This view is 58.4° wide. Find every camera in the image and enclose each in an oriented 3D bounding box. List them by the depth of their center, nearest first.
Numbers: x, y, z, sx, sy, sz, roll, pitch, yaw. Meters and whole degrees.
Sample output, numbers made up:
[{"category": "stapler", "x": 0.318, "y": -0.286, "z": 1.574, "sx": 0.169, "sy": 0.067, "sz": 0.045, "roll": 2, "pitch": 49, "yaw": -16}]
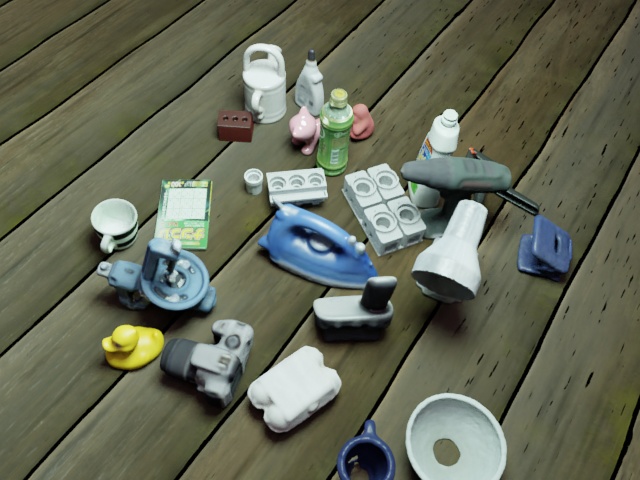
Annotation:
[{"category": "camera", "x": -0.200, "y": 0.201, "z": 1.004, "sx": 0.136, "sy": 0.101, "sz": 0.143, "roll": 16, "pitch": 58, "yaw": 6}]

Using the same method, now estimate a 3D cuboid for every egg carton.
[{"category": "egg carton", "x": -0.043, "y": 0.260, "z": 0.996, "sx": 0.150, "sy": 0.069, "sz": 0.107, "roll": -33, "pitch": 65, "yaw": -22}]

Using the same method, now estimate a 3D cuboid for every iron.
[{"category": "iron", "x": 0.010, "y": 0.004, "z": 1.121, "sx": 0.258, "sy": 0.141, "sz": 0.119, "roll": 23, "pitch": 59, "yaw": 10}]

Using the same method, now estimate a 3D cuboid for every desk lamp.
[{"category": "desk lamp", "x": 0.246, "y": 0.036, "z": 1.075, "sx": 0.117, "sy": 0.213, "sz": 0.203, "roll": 22, "pitch": 59, "yaw": 10}]

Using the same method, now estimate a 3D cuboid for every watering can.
[{"category": "watering can", "x": -0.129, "y": -0.377, "z": 1.323, "sx": 0.101, "sy": 0.194, "sz": 0.172, "roll": -7, "pitch": 58, "yaw": -8}]

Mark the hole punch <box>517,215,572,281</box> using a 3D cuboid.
[{"category": "hole punch", "x": 0.470, "y": 0.014, "z": 1.178, "sx": 0.101, "sy": 0.091, "sz": 0.109, "roll": 15, "pitch": 58, "yaw": 6}]

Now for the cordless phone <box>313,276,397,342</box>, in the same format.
[{"category": "cordless phone", "x": 0.064, "y": 0.108, "z": 1.032, "sx": 0.147, "sy": 0.185, "sz": 0.094, "roll": -5, "pitch": 58, "yaw": -7}]

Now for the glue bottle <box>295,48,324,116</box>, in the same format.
[{"category": "glue bottle", "x": -0.022, "y": -0.375, "z": 1.341, "sx": 0.078, "sy": 0.173, "sz": 0.037, "roll": 40, "pitch": 63, "yaw": 20}]

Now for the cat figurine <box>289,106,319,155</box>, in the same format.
[{"category": "cat figurine", "x": -0.021, "y": -0.258, "z": 1.300, "sx": 0.128, "sy": 0.118, "sz": 0.067, "roll": -31, "pitch": 64, "yaw": -21}]

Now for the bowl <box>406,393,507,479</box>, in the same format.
[{"category": "bowl", "x": 0.219, "y": 0.348, "z": 0.956, "sx": 0.167, "sy": 0.075, "sz": 0.167, "roll": 2, "pitch": 57, "yaw": -3}]

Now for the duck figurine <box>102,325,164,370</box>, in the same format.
[{"category": "duck figurine", "x": -0.334, "y": 0.180, "z": 1.016, "sx": 0.105, "sy": 0.086, "sz": 0.077, "roll": -15, "pitch": 60, "yaw": -13}]

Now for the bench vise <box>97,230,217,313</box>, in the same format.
[{"category": "bench vise", "x": -0.296, "y": 0.065, "z": 1.013, "sx": 0.207, "sy": 0.220, "sz": 0.121, "roll": -6, "pitch": 58, "yaw": -8}]

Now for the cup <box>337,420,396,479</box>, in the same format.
[{"category": "cup", "x": 0.071, "y": 0.359, "z": 0.926, "sx": 0.091, "sy": 0.095, "sz": 0.118, "roll": 8, "pitch": 57, "yaw": 1}]

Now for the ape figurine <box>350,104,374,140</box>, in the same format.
[{"category": "ape figurine", "x": 0.091, "y": -0.282, "z": 1.338, "sx": 0.076, "sy": 0.092, "sz": 0.078, "roll": 12, "pitch": 57, "yaw": 4}]

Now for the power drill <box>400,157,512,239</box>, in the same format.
[{"category": "power drill", "x": 0.259, "y": -0.090, "z": 1.159, "sx": 0.230, "sy": 0.208, "sz": 0.075, "roll": -6, "pitch": 58, "yaw": -8}]
